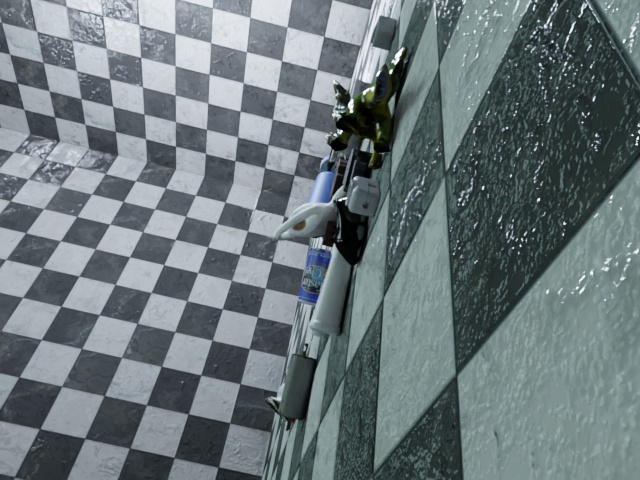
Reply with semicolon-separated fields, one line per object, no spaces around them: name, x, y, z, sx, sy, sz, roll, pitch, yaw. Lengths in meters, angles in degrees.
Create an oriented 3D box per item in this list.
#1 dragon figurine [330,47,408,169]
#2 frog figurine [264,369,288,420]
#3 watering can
dragon figurine;0.123;-0.301;1.066;0.122;0.247;0.403;21;-22;-1
frog figurine;-0.078;0.462;1.574;0.161;0.124;0.134;-40;-23;-22
watering can;0.005;-0.087;1.728;0.344;0.105;0.224;-32;-13;23
